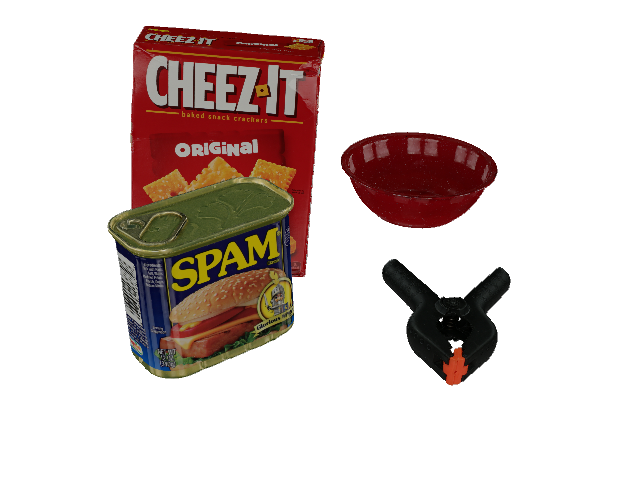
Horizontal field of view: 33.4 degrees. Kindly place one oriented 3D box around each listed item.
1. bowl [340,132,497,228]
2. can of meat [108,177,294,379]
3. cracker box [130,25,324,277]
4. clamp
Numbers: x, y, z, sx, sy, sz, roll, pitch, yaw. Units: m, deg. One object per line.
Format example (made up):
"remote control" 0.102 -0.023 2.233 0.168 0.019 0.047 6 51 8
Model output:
"bowl" 0.100 -0.057 1.113 0.162 0.055 0.162 2 29 -1
"can of meat" -0.064 0.021 0.607 0.101 0.084 0.058 -20 32 -30
"cracker box" -0.086 -0.076 0.966 0.164 0.214 0.072 4 24 -1
"clamp" 0.126 0.067 0.958 0.120 0.039 0.171 -5 33 -4
